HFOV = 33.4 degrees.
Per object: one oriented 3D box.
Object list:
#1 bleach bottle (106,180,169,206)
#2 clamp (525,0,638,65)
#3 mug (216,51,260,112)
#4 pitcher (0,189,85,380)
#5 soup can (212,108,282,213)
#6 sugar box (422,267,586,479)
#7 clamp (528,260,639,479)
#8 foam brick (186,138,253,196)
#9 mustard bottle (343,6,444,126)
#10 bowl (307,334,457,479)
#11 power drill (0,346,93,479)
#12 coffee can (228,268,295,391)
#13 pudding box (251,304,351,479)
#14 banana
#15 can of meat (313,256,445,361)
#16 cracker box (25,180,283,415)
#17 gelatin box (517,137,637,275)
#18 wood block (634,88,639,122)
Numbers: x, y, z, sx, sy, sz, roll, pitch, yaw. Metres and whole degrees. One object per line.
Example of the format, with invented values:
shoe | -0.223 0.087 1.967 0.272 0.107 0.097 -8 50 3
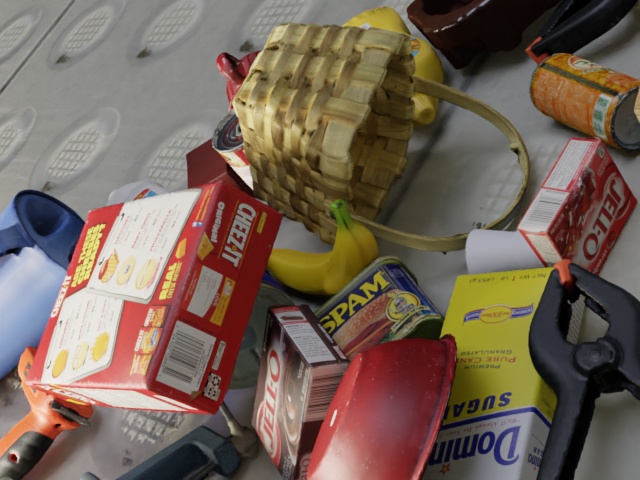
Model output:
bleach bottle | -0.176 -0.003 1.120 0.102 0.068 0.251 -47 33 -7
clamp | 0.267 -0.227 0.920 0.210 0.036 0.165 -45 16 1
mug | -0.064 -0.156 1.126 0.093 0.117 0.081 -46 29 16
pitcher | -0.347 0.071 1.127 0.243 0.149 0.145 -43 30 14
soup can | -0.048 -0.080 1.038 0.069 0.102 0.068 -26 39 23
sugar box | 0.120 0.103 0.737 0.094 0.048 0.176 -9 47 39
clamp | 0.168 0.088 0.664 0.120 0.039 0.171 -23 43 2
foam brick | -0.105 -0.065 1.123 0.053 0.051 0.078 -30 38 17
mustard bottle | 0.069 -0.161 1.047 0.096 0.058 0.192 -35 36 4
bowl | 0.034 0.128 0.711 0.162 0.055 0.162 -160 93 -88
power drill | -0.314 0.199 1.039 0.187 0.057 0.185 -53 41 -1
coffee can | -0.088 0.052 0.942 0.103 0.102 0.140 -42 35 2
pudding box | -0.016 0.118 0.807 0.090 0.039 0.113 -132 47 -54
banana | 0.005 0.016 0.907 0.037 0.069 0.198 -29 -2 -26
can of meat | 0.047 0.075 0.828 0.102 0.057 0.084 -40 38 4
cracker box | -0.135 0.050 0.846 0.214 0.072 0.164 -9 59 52
gelatin box | 0.189 -0.019 0.772 0.030 0.073 0.089 11 61 48
wood block | 0.306 -0.150 0.781 0.091 0.090 0.206 -4 50 40
